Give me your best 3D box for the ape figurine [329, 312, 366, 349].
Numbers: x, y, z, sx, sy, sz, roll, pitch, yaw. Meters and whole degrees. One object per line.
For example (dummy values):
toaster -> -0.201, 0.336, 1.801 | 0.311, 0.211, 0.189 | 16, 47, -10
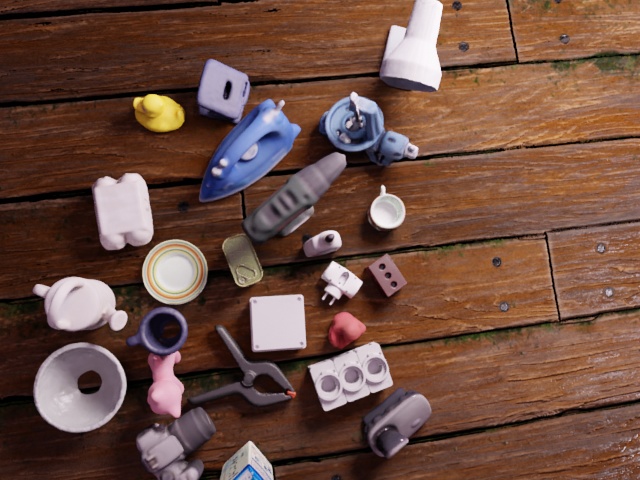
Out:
ape figurine -> 0.057, 0.185, 1.165 | 0.078, 0.092, 0.076 | -5, 84, -7

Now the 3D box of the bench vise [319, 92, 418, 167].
bench vise -> 0.108, -0.236, 1.156 | 0.207, 0.219, 0.121 | 6, 83, -6

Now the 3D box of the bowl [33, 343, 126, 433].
bowl -> -0.452, 0.280, 1.104 | 0.167, 0.074, 0.167 | 1, 83, -6

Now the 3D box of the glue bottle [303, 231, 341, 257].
glue bottle -> 0.010, 0.004, 1.140 | 0.078, 0.173, 0.037 | -18, 85, -8

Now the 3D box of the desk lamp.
desk lamp -> 0.189, -0.387, 1.186 | 0.118, 0.213, 0.203 | 12, 82, -5

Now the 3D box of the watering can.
watering can -> -0.446, 0.119, 1.063 | 0.173, 0.194, 0.101 | -1, 83, -6

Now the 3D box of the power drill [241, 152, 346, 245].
power drill -> -0.052, -0.074, 1.124 | 0.230, 0.208, 0.075 | -41, 89, -9

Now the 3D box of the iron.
iron -> -0.155, -0.180, 1.158 | 0.118, 0.141, 0.258 | 43, 81, 0

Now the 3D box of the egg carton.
egg carton -> -0.395, -0.058, 1.153 | 0.107, 0.069, 0.150 | -12, 85, -8

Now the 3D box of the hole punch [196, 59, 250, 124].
hole punch -> -0.200, -0.310, 1.194 | 0.101, 0.091, 0.109 | 12, 82, -5

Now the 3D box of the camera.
camera -> -0.263, 0.400, 1.099 | 0.137, 0.100, 0.143 | -34, 88, -9

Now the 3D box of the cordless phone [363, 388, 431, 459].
cordless phone -> 0.162, 0.365, 1.110 | 0.148, 0.185, 0.094 | -41, 89, -9

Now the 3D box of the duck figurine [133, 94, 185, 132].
duck figurine -> -0.332, -0.268, 1.176 | 0.104, 0.086, 0.077 | 9, 82, -5

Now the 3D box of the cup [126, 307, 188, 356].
cup -> -0.313, 0.183, 1.121 | 0.118, 0.095, 0.092 | -19, 86, -8

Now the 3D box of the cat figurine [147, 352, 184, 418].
cat figurine -> -0.301, 0.278, 1.100 | 0.067, 0.117, 0.128 | -11, 85, -7
